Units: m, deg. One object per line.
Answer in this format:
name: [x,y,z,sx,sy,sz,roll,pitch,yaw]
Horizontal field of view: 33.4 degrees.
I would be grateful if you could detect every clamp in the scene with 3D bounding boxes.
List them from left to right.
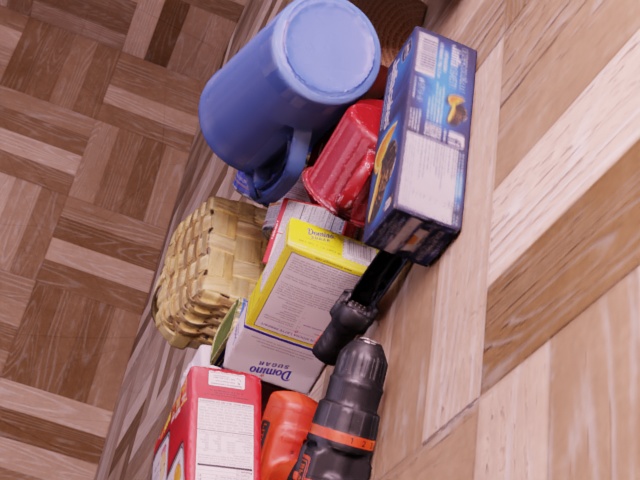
clamp: [0.036,0.052,0.908,0.120,0.039,0.172,-48,-4,-26]

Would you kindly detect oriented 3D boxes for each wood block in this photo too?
wood block: [0.034,-0.207,1.213,0.206,0.090,0.090,144,145,-70]

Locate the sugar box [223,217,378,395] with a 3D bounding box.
sugar box: [-0.020,0.066,1.015,0.048,0.093,0.176,-83,18,-49]

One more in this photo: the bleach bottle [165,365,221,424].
bleach bottle: [-0.114,0.243,1.049,0.103,0.068,0.251,-15,56,29]

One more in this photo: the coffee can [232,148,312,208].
coffee can: [-0.041,-0.116,1.367,0.103,0.102,0.140,-111,42,-72]

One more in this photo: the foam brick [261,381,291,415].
foam brick: [-0.060,0.172,1.121,0.051,0.053,0.078,-97,29,-65]

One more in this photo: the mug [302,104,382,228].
mug: [0.040,-0.065,0.956,0.082,0.093,0.117,-59,-2,27]

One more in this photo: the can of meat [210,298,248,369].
can of meat: [-0.068,0.113,1.174,0.102,0.084,0.057,124,161,-50]

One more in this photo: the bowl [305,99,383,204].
bowl: [0.025,-0.089,1.151,0.162,0.055,0.162,-160,90,-78]

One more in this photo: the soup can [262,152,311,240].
soup can: [-0.024,-0.047,1.269,0.069,0.068,0.102,144,143,-70]

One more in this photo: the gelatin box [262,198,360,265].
gelatin box: [-0.007,0.001,1.097,0.030,0.089,0.073,27,-101,-56]

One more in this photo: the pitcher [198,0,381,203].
pitcher: [-0.031,-0.145,1.076,0.144,0.149,0.243,-42,6,-21]

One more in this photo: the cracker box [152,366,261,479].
cracker box: [-0.099,0.239,0.901,0.164,0.072,0.213,119,154,-50]

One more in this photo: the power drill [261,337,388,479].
power drill: [-0.006,0.168,0.880,0.188,0.057,0.184,163,126,-75]
